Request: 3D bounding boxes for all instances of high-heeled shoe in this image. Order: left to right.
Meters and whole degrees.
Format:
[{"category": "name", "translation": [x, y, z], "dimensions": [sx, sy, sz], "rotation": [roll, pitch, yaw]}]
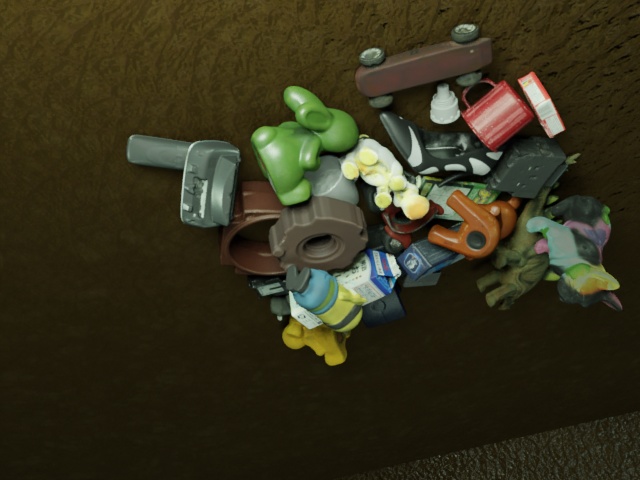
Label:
[{"category": "high-heeled shoe", "translation": [0.216, -0.175, 0.914], "dimensions": [0.145, 0.086, 0.248], "rotation": [-37, 136, 20]}]

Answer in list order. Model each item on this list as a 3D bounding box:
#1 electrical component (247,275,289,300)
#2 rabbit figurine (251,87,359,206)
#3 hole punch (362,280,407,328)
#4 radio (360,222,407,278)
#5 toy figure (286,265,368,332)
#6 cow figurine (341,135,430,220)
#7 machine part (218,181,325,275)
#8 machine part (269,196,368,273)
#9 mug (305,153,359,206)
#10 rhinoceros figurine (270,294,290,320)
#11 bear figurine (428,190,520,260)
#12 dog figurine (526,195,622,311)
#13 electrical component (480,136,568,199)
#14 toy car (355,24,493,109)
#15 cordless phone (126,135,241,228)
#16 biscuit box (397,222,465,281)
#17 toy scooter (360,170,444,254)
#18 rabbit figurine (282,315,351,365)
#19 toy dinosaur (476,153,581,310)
[{"category": "electrical component", "translation": [-0.097, 0.087, 1.203], "dimensions": [0.119, 0.048, 0.074], "rotation": [-18, 142, 11]}, {"category": "rabbit figurine", "translation": [-0.022, -0.167, 0.866], "dimensions": [0.170, 0.121, 0.158], "rotation": [-26, 136, -8]}, {"category": "hole punch", "translation": [0.141, 0.142, 1.295], "dimensions": [0.142, 0.092, 0.115], "rotation": [-18, 138, 17]}, {"category": "radio", "translation": [0.069, 0.047, 1.169], "dimensions": [0.230, 0.073, 0.131], "rotation": [-18, 141, 8]}, {"category": "toy figure", "translation": [0.008, 0.108, 0.989], "dimensions": [0.180, 0.082, 0.089], "rotation": [31, 98, -42]}, {"category": "cow figurine", "translation": [0.119, -0.107, 0.924], "dimensions": [0.167, 0.098, 0.068], "rotation": [39, 123, -16]}, {"category": "machine part", "translation": [-0.093, -0.016, 1.041], "dimensions": [0.201, 0.087, 0.200], "rotation": [1, 141, -15]}, {"category": "machine part", "translation": [-0.002, -0.003, 0.962], "dimensions": [0.179, 0.056, 0.179], "rotation": [-7, 142, -5]}, {"category": "mug", "translation": [0.033, -0.101, 0.975], "dimensions": [0.109, 0.081, 0.107], "rotation": [-51, 144, -6]}, {"category": "rhinoceros figurine", "translation": [-0.023, 0.147, 1.279], "dimensions": [0.190, 0.073, 0.112], "rotation": [0, 145, -8]}, {"category": "bear figurine", "translation": [0.312, -0.041, 1.049], "dimensions": [0.132, 0.196, 0.120], "rotation": [32, 123, 14]}, {"category": "dog figurine", "translation": [0.511, 0.030, 1.019], "dimensions": [0.191, 0.219, 0.108], "rotation": [-29, 132, 1]}, {"category": "electrical component", "translation": [0.391, -0.137, 1.011], "dimensions": [0.134, 0.058, 0.114], "rotation": [2, 143, -14]}, {"category": "toy car", "translation": [0.153, -0.261, 0.804], "dimensions": [0.202, 0.053, 0.089], "rotation": [-13, 132, 11]}, {"category": "cordless phone", "translation": [-0.229, -0.097, 0.888], "dimensions": [0.184, 0.089, 0.146], "rotation": [8, 110, -8]}, {"category": "biscuit box", "translation": [0.251, 0.021, 1.109], "dimensions": [0.202, 0.063, 0.059], "rotation": [-18, 155, -41]}, {"category": "toy scooter", "translation": [0.163, -0.065, 1.025], "dimensions": [0.135, 0.075, 0.183], "rotation": [-23, 123, 6]}, {"category": "rabbit figurine", "translation": [-0.027, 0.244, 1.373], "dimensions": [0.173, 0.122, 0.162], "rotation": [-9, 144, 31]}, {"category": "toy dinosaur", "translation": [0.458, 0.013, 1.189], "dimensions": [0.199, 0.105, 0.470], "rotation": [-14, 138, -6]}]
